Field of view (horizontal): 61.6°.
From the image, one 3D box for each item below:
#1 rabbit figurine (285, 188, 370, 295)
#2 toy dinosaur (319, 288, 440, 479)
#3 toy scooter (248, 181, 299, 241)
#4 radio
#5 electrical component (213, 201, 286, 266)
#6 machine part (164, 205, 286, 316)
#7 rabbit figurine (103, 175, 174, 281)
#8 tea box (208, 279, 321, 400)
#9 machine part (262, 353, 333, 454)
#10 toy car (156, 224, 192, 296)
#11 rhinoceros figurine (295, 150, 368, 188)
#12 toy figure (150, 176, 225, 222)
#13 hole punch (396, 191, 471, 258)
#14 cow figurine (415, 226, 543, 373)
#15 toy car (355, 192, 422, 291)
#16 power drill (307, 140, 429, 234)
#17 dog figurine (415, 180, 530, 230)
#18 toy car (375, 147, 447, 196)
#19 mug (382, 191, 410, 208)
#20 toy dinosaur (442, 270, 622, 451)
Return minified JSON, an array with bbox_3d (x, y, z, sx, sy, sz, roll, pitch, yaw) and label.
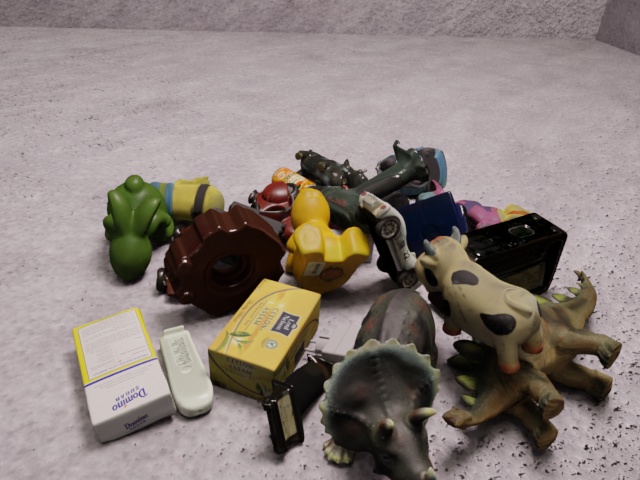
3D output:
[{"bbox_3d":[-0.002,-0.003,0.896,0.122,0.162,0.173,-7,56,-15],"label":"rabbit figurine"},{"bbox_3d":[0.092,0.135,0.656,0.131,0.192,0.405,12,34,9],"label":"toy dinosaur"},{"bbox_3d":[-0.096,-0.051,1.041,0.135,0.075,0.184,-6,38,-14],"label":"toy scooter"},{"bbox_3d":[0.294,0.042,0.881,0.229,0.131,0.073,-15,39,-28],"label":"radio"},{"bbox_3d":[-0.134,-0.008,0.921,0.134,0.058,0.115,20,30,-3],"label":"electrical component"},{"bbox_3d":[-0.137,0.035,0.801,0.179,0.179,0.056,-11,39,-23],"label":"machine part"},{"bbox_3d":[-0.307,-0.017,0.911,0.121,0.159,0.170,5,46,-17],"label":"rabbit figurine"},{"bbox_3d":[-0.072,0.134,0.751,0.098,0.068,0.170,13,32,14],"label":"tea box"},{"bbox_3d":[-0.026,0.194,0.665,0.039,0.084,0.139,-10,14,30],"label":"machine part"},{"bbox_3d":[-0.221,0.026,0.921,0.089,0.053,0.202,6,31,-4],"label":"toy car"},{"bbox_3d":[0.024,-0.148,1.218,0.191,0.073,0.112,27,28,35],"label":"rhinoceros figurine"},{"bbox_3d":[-0.277,-0.070,1.041,0.180,0.082,0.089,2,47,-16],"label":"toy figure"},{"bbox_3d":[0.197,-0.014,0.925,0.142,0.092,0.116,-18,63,24],"label":"hole punch"},{"bbox_3d":[0.195,0.066,0.696,0.085,0.127,0.195,-21,32,-24],"label":"cow figurine"},{"bbox_3d":[0.114,0.005,0.866,0.056,0.201,0.074,-35,38,-11],"label":"toy car"},{"bbox_3d":[0.087,-0.105,1.022,0.207,0.085,0.232,-29,30,-9],"label":"power drill"},{"bbox_3d":[0.287,-0.041,1.043,0.191,0.108,0.219,-9,32,-19],"label":"dog figurine"},{"bbox_3d":[0.201,-0.151,1.223,0.162,0.109,0.103,-11,11,-4],"label":"toy car"},{"bbox_3d":[0.124,-0.074,1.097,0.107,0.080,0.109,23,41,40],"label":"mug"},{"bbox_3d":[0.309,0.142,0.757,0.471,0.104,0.199,-17,35,-37],"label":"toy dinosaur"}]
